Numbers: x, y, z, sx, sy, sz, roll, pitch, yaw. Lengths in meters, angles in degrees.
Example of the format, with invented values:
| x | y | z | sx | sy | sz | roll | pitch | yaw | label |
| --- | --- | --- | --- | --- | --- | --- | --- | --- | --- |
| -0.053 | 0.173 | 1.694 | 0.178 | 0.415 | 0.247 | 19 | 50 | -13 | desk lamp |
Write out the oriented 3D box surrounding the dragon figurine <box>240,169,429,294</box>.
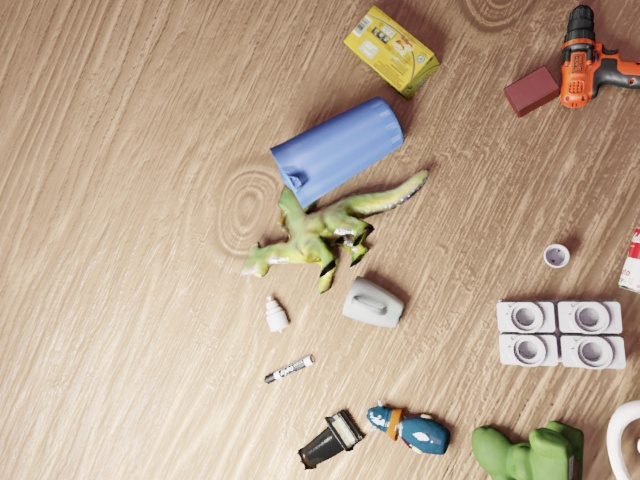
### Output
| x | y | z | sx | sy | sz | roll | pitch | yaw | label |
| --- | --- | --- | --- | --- | --- | --- | --- | --- | --- |
| 0.003 | -0.052 | 1.042 | 0.409 | 0.121 | 0.246 | -45 | 62 | 4 | dragon figurine |

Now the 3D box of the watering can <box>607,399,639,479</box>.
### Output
| x | y | z | sx | sy | sz | roll | pitch | yaw | label |
| --- | --- | --- | --- | --- | --- | --- | --- | --- | --- |
| 0.585 | 0.382 | 0.742 | 0.222 | 0.103 | 0.352 | -35 | 72 | 16 | watering can |
